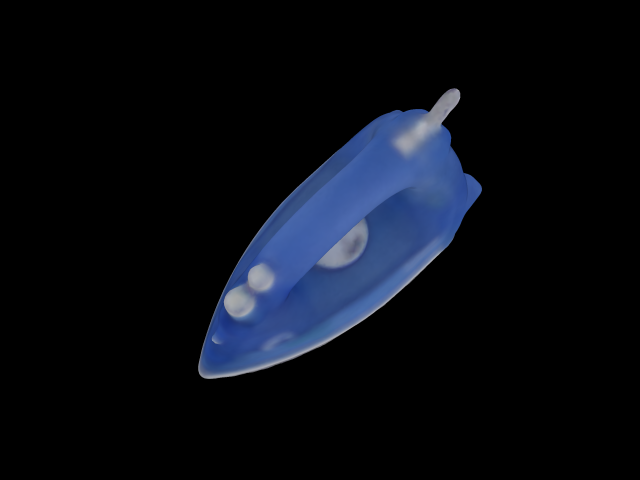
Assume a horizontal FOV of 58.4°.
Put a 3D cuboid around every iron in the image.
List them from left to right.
[{"bbox_3d":[0.004,0.001,0.400,0.258,0.141,0.118,-43,78,-11],"label":"iron"}]
